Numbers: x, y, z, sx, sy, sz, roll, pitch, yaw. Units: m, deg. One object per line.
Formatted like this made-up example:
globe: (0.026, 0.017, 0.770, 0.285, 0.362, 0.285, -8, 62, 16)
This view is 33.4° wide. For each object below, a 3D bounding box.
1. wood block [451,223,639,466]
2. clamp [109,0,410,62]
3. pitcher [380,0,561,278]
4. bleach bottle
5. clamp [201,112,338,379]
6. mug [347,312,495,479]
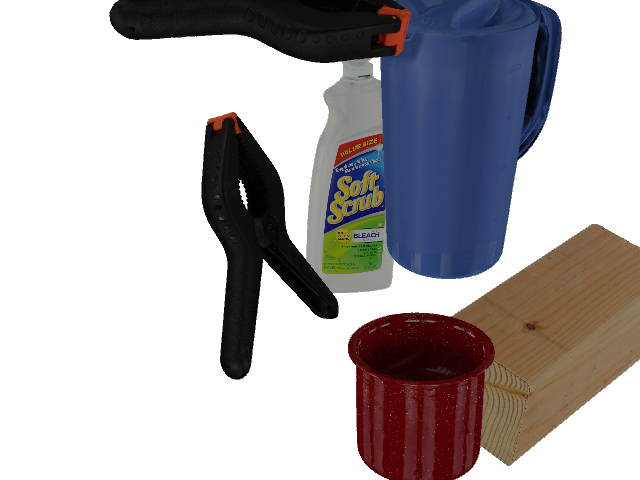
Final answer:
wood block: (0.189, 0.077, 0.865, 0.205, 0.090, 0.091, -28, 47, -35)
clamp: (-0.036, -0.138, 0.635, 0.171, 0.120, 0.039, 20, -37, 14)
pitcher: (0.124, -0.095, 0.935, 0.149, 0.243, 0.145, 7, 32, 13)
bleach bottle: (0.030, -0.070, 1.122, 0.102, 0.251, 0.068, -2, 25, -4)
clamp: (-0.049, -0.003, 0.898, 0.036, 0.210, 0.164, -11, 2, 32)
mug: (0.070, 0.099, 0.702, 0.093, 0.081, 0.117, 12, 27, 26)
